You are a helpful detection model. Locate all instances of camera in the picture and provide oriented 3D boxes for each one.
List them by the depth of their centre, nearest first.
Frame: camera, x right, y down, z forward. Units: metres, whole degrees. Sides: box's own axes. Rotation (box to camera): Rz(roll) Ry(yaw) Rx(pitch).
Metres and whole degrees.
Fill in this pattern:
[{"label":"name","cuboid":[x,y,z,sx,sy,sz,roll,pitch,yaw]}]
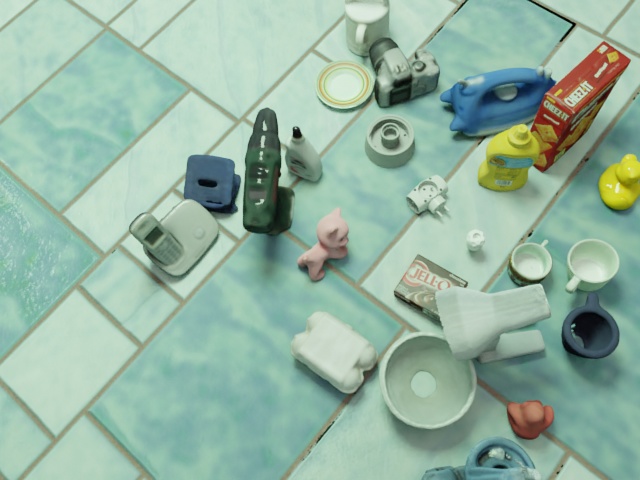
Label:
[{"label":"camera","cuboid":[0.173,-0.384,1.247,0.143,0.101,0.136,-20,68,-3]}]

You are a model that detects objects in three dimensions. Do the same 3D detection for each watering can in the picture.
[{"label":"watering can","cuboid":[0.102,-0.511,1.253,0.101,0.194,0.173,-10,68,1]}]

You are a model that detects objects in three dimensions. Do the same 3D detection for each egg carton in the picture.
[{"label":"egg carton","cuboid":[0.026,0.202,1.046,0.150,0.069,0.107,32,75,16]}]

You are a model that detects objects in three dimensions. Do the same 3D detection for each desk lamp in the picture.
[{"label":"desk lamp","cuboid":[0.293,0.137,0.971,0.203,0.214,0.118,-12,68,0]}]

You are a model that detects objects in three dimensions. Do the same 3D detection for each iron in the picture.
[{"label":"iron","cuboid":[0.387,-0.309,1.177,0.258,0.141,0.118,-12,68,0]}]

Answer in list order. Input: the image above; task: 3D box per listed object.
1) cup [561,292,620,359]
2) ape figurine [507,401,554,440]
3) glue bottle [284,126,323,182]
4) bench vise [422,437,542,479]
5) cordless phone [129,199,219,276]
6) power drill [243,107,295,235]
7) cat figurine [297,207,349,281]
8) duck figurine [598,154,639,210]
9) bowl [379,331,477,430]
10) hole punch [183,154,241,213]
[{"label":"cup","cuboid":[0.466,0.158,1.012,0.091,0.095,0.118,10,70,9]},{"label":"ape figurine","cuboid":[0.357,0.297,0.968,0.077,0.092,0.076,24,72,14]},{"label":"glue bottle","cuboid":[-0.039,-0.179,1.146,0.078,0.173,0.037,21,72,13]},{"label":"bench vise","cuboid":[0.249,0.382,0.875,0.207,0.220,0.121,-28,69,-6]},{"label":"cordless phone","cuboid":[-0.282,-0.023,1.099,0.094,0.185,0.148,32,75,16]},{"label":"power drill","cuboid":[-0.100,-0.107,1.103,0.075,0.208,0.229,2,69,6]},{"label":"cat figurine","cuboid":[0.010,0.004,1.099,0.067,0.118,0.128,41,77,18]},{"label":"duck figurine","cuboid":[0.594,-0.117,1.114,0.077,0.086,0.104,13,70,10]},{"label":"bowl","cuboid":[0.187,0.249,1.011,0.167,0.075,0.167,-2,68,4]},{"label":"hole punch","cuboid":[-0.222,-0.115,1.180,0.108,0.091,0.101,7,69,8]}]
